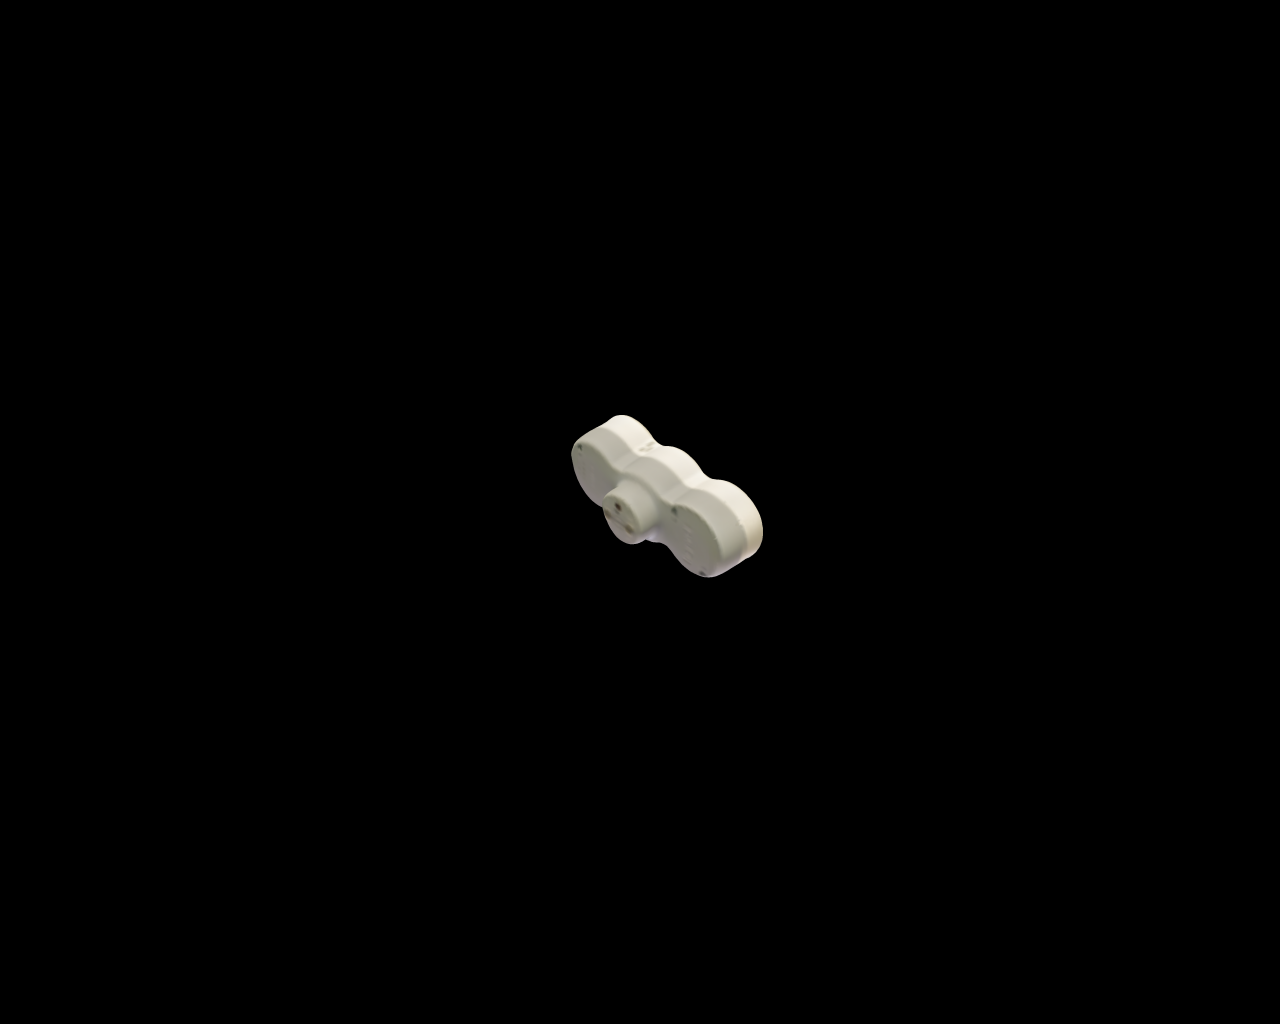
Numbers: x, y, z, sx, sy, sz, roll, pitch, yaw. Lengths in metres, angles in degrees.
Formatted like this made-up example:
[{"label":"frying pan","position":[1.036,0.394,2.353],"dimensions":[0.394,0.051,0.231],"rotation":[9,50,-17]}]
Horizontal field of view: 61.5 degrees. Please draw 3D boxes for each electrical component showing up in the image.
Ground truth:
[{"label":"electrical component","position":[0.001,-0.003,0.650],"dimensions":[0.074,0.052,0.138],"rotation":[-31,49,-31]}]
